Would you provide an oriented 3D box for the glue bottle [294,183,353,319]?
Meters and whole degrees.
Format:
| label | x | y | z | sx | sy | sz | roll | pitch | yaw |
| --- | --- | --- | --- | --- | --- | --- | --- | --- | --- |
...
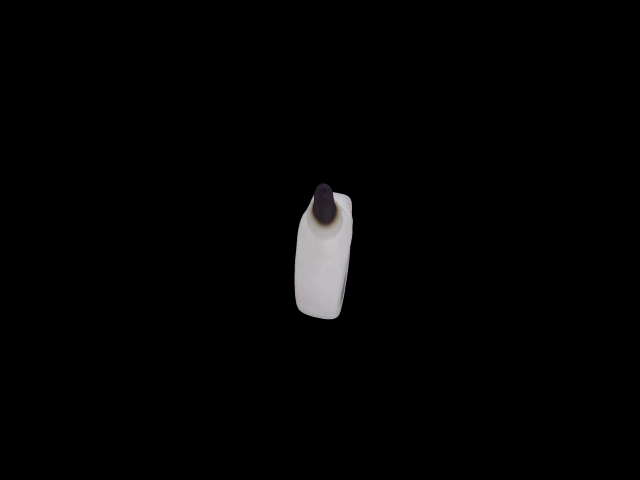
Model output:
| label | x | y | z | sx | sy | sz | roll | pitch | yaw |
| --- | --- | --- | --- | --- | --- | --- | --- | --- | --- |
| glue bottle | 0.004 | 0.001 | 0.400 | 0.037 | 0.173 | 0.078 | 10 | 70 | 4 |
